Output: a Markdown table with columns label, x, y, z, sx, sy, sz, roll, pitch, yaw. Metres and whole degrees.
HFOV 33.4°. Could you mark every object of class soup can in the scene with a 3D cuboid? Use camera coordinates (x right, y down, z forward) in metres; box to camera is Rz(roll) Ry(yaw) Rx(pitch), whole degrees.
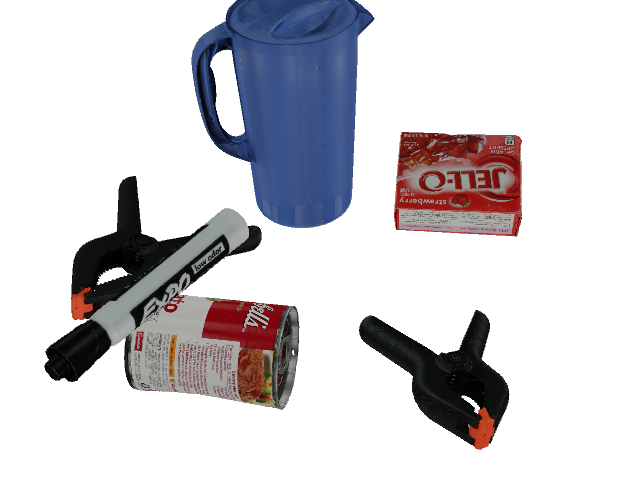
| label | x | y | z | sx | sy | sz | roll | pitch | yaw |
| --- | --- | --- | --- | --- | --- | --- | --- | --- | --- |
| soup can | -0.070 | 0.072 | 0.706 | 0.102 | 0.068 | 0.068 | 5 | 1 | 10 |

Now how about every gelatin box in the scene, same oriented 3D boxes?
| label | x | y | z | sx | sy | sz | roll | pitch | yaw |
| --- | --- | --- | --- | --- | --- | --- | --- | --- | --- |
| gelatin box | 0.099 | -0.042 | 0.767 | 0.089 | 0.073 | 0.030 | 3 | -37 | 7 |

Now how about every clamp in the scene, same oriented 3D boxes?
| label | x | y | z | sx | sy | sz | roll | pitch | yaw |
| --- | --- | --- | --- | --- | --- | --- | --- | --- | --- |
| clamp | 0.117 | 0.109 | 0.902 | 0.120 | 0.039 | 0.172 | -12 | 35 | -18 |
| clamp | -0.179 | 0.007 | 1.033 | 0.165 | 0.036 | 0.209 | 26 | 38 | 23 |

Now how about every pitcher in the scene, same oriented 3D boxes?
| label | x | y | z | sx | sy | sz | roll | pitch | yaw |
| --- | --- | --- | --- | --- | --- | --- | --- | --- | --- |
| pitcher | -0.033 | -0.134 | 1.120 | 0.149 | 0.243 | 0.144 | 16 | 42 | 22 |

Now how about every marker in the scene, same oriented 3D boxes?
| label | x | y | z | sx | sy | sz | roll | pitch | yaw |
| --- | --- | --- | --- | --- | --- | --- | --- | --- | --- |
| marker | -0.078 | 0.024 | 0.486 | 0.020 | 0.020 | 0.120 | 0 | 32 | 45 |
